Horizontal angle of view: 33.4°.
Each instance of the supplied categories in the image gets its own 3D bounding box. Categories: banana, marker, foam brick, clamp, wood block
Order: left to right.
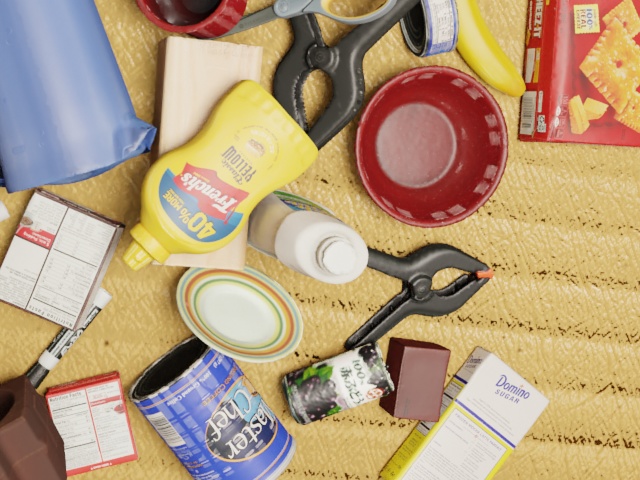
[{"bbox_3d":[-0.247,0.097,1.036,0.020,0.020,0.121,40,87,-15],"label":"marker"},{"bbox_3d":[-0.112,-0.082,1.009,0.090,0.091,0.206,4,97,-14],"label":"wood block"},{"bbox_3d":[-0.001,-0.185,1.034,0.165,0.036,0.210,26,106,18],"label":"clamp"},{"bbox_3d":[0.093,0.038,1.100,0.171,0.039,0.120,-20,117,-12],"label":"clamp"},{"bbox_3d":[0.098,0.145,1.111,0.053,0.051,0.078,9,95,-14],"label":"foam brick"},{"bbox_3d":[0.156,-0.235,1.082,0.069,0.037,0.198,-15,101,0],"label":"banana"}]

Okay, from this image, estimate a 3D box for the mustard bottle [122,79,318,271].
[{"bbox_3d":[-0.100,-0.045,0.939,0.191,0.058,0.096,-44,106,-4],"label":"mustard bottle"}]

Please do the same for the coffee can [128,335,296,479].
[{"bbox_3d":[-0.104,0.174,1.038,0.102,0.103,0.140,-37,104,-7],"label":"coffee can"}]

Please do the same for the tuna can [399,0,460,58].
[{"bbox_3d":[0.105,-0.223,1.046,0.033,0.086,0.086,-14,100,-11],"label":"tuna can"}]

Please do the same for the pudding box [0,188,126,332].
[{"bbox_3d":[-0.248,0.019,1.007,0.090,0.039,0.113,24,93,-2],"label":"pudding box"}]

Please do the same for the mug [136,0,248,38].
[{"bbox_3d":[-0.103,-0.236,0.979,0.117,0.081,0.093,-24,87,11],"label":"mug"}]

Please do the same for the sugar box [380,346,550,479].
[{"bbox_3d":[0.154,0.211,1.138,0.093,0.048,0.176,40,83,-16],"label":"sugar box"}]

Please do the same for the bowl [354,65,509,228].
[{"bbox_3d":[0.106,-0.095,1.079,0.162,0.055,0.162,-2,98,-14],"label":"bowl"}]

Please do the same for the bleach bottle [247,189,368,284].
[{"bbox_3d":[-0.006,0.001,0.962,0.102,0.251,0.068,20,92,-16],"label":"bleach bottle"}]

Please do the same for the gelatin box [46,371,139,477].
[{"bbox_3d":[-0.224,0.180,1.047,0.073,0.030,0.089,-13,100,-10],"label":"gelatin box"}]

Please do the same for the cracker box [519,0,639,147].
[{"bbox_3d":[0.322,-0.178,1.113,0.213,0.072,0.164,2,97,-15],"label":"cracker box"}]

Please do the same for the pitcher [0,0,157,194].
[{"bbox_3d":[-0.258,-0.166,0.951,0.149,0.145,0.243,-20,98,-23],"label":"pitcher"}]

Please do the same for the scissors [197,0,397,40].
[{"bbox_3d":[-0.026,-0.239,1.007,0.202,0.016,0.096,0,88,18],"label":"scissors"}]
